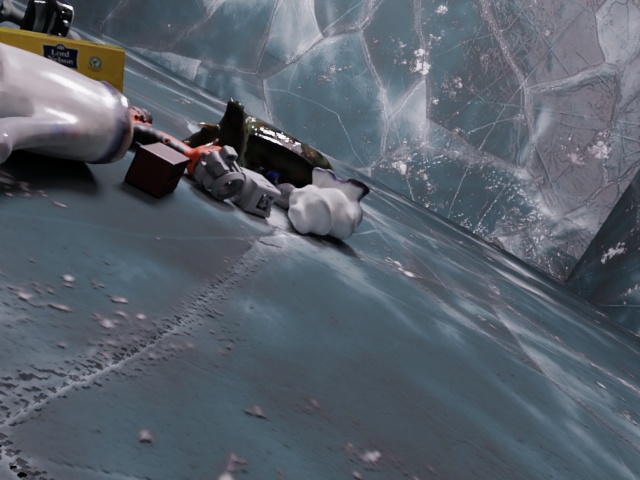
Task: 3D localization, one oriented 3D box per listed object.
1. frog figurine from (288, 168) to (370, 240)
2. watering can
[{"bbox_3d":[0.003,-0.047,0.937,0.137,0.120,0.163,36,47,-2],"label":"frog figurine"},{"bbox_3d":[-0.303,-0.134,0.550,0.352,0.103,0.223,37,16,35],"label":"watering can"}]
